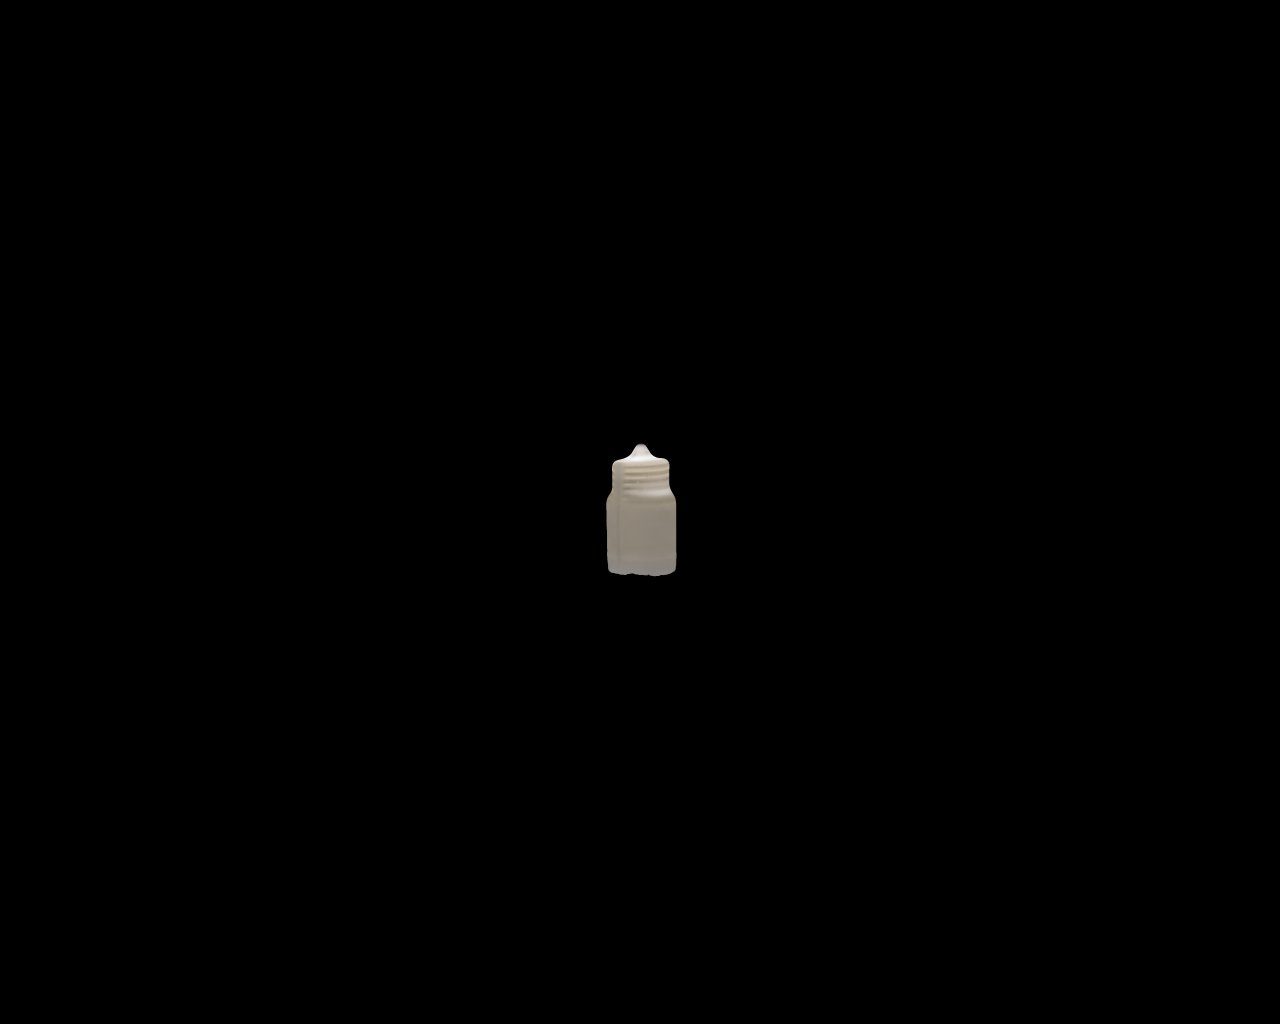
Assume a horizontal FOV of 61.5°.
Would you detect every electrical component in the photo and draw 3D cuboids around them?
[{"bbox_3d":[0.001,-0.003,0.650,0.043,0.081,0.043,0,6,0],"label":"electrical component"}]
